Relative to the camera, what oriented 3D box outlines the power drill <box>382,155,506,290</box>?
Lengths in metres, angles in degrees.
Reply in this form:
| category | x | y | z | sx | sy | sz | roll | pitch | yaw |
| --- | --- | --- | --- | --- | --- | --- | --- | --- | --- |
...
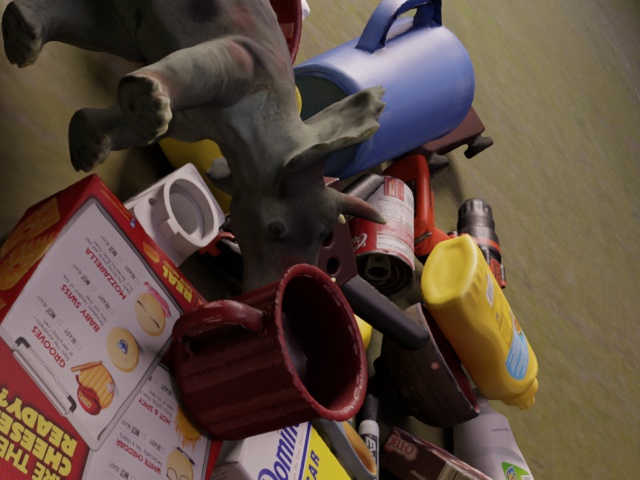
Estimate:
| category | x | y | z | sx | sy | sz | roll | pitch | yaw |
| --- | --- | --- | --- | --- | --- | --- | --- | --- | --- |
| power drill | 0.136 | -0.008 | 1.139 | 0.187 | 0.057 | 0.184 | 41 | 37 | -38 |

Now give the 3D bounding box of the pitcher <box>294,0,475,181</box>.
| category | x | y | z | sx | sy | sz | roll | pitch | yaw |
| --- | --- | --- | --- | --- | --- | --- | --- | --- | --- |
| pitcher | 0.051 | -0.144 | 1.018 | 0.149 | 0.145 | 0.242 | 63 | 32 | -4 |

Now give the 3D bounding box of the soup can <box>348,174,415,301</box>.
| category | x | y | z | sx | sy | sz | roll | pitch | yaw |
| --- | --- | --- | --- | --- | --- | --- | --- | --- | --- |
| soup can | 0.054 | -0.003 | 0.986 | 0.068 | 0.069 | 0.102 | 43 | 35 | -35 |

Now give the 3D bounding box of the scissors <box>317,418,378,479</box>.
| category | x | y | z | sx | sy | sz | roll | pitch | yaw |
| --- | --- | --- | --- | --- | --- | --- | --- | --- | --- |
| scissors | -0.006 | 0.111 | 0.800 | 0.201 | 0.016 | 0.096 | 57 | 8 | -38 |

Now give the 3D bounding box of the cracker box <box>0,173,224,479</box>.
| category | x | y | z | sx | sy | sz | roll | pitch | yaw |
| --- | --- | --- | --- | --- | --- | --- | --- | --- | --- |
| cracker box | -0.134 | 0.091 | 0.597 | 0.164 | 0.072 | 0.213 | 52 | 32 | -25 |

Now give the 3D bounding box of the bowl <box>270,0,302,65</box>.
| category | x | y | z | sx | sy | sz | roll | pitch | yaw |
| --- | --- | --- | --- | --- | --- | --- | --- | --- | --- |
| bowl | -0.085 | -0.192 | 0.879 | 0.161 | 0.055 | 0.162 | 0 | 90 | -51 |

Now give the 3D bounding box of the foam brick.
| category | x | y | z | sx | sy | sz | roll | pitch | yaw |
| --- | --- | --- | --- | --- | --- | --- | --- | --- | --- |
| foam brick | -0.013 | -0.003 | 0.774 | 0.052 | 0.051 | 0.078 | -31 | 116 | -41 |

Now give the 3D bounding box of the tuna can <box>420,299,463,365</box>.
| category | x | y | z | sx | sy | sz | roll | pitch | yaw |
| --- | --- | --- | --- | --- | --- | --- | --- | --- | --- |
| tuna can | 0.136 | 0.078 | 1.054 | 0.085 | 0.034 | 0.086 | -8 | 104 | -34 |

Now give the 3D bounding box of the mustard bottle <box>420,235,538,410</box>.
| category | x | y | z | sx | sy | sz | roll | pitch | yaw |
| --- | --- | --- | --- | --- | --- | --- | --- | --- | --- |
| mustard bottle | 0.159 | 0.093 | 1.003 | 0.191 | 0.058 | 0.096 | 56 | 29 | -31 |

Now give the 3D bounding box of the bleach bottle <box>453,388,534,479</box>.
| category | x | y | z | sx | sy | sz | roll | pitch | yaw |
| --- | --- | --- | --- | --- | --- | --- | --- | --- | --- |
| bleach bottle | 0.182 | 0.263 | 1.007 | 0.102 | 0.068 | 0.251 | 17 | 52 | -55 |

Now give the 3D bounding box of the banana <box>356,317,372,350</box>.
| category | x | y | z | sx | sy | sz | roll | pitch | yaw |
| --- | --- | --- | --- | --- | --- | --- | --- | --- | --- |
| banana | -0.004 | 0.078 | 0.866 | 0.070 | 0.037 | 0.197 | 52 | 24 | 14 |

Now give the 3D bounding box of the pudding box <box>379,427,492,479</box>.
| category | x | y | z | sx | sy | sz | roll | pitch | yaw |
| --- | --- | --- | --- | --- | --- | --- | --- | --- | --- |
| pudding box | 0.114 | 0.205 | 0.894 | 0.089 | 0.114 | 0.039 | 31 | 89 | -46 |

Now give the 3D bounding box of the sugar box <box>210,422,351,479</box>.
| category | x | y | z | sx | sy | sz | roll | pitch | yaw |
| --- | --- | --- | --- | --- | --- | --- | --- | --- | --- |
| sugar box | -0.009 | 0.195 | 0.753 | 0.176 | 0.048 | 0.093 | 57 | 29 | -17 |

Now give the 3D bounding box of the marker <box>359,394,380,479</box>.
| category | x | y | z | sx | sy | sz | roll | pitch | yaw |
| --- | --- | --- | --- | --- | --- | --- | --- | --- | --- |
| marker | 0.039 | 0.179 | 0.874 | 0.020 | 0.020 | 0.121 | 43 | 36 | -35 |

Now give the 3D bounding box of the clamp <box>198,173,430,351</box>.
| category | x | y | z | sx | sy | sz | roll | pitch | yaw |
| --- | --- | --- | --- | --- | --- | --- | --- | --- | --- |
| clamp | -0.006 | 0.001 | 0.862 | 0.209 | 0.036 | 0.164 | 13 | 54 | -35 |

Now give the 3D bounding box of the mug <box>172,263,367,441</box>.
| category | x | y | z | sx | sy | sz | roll | pitch | yaw |
| --- | --- | --- | --- | --- | --- | --- | --- | --- | --- |
| mug | -0.037 | 0.065 | 0.615 | 0.117 | 0.082 | 0.093 | 33 | 45 | -48 |
